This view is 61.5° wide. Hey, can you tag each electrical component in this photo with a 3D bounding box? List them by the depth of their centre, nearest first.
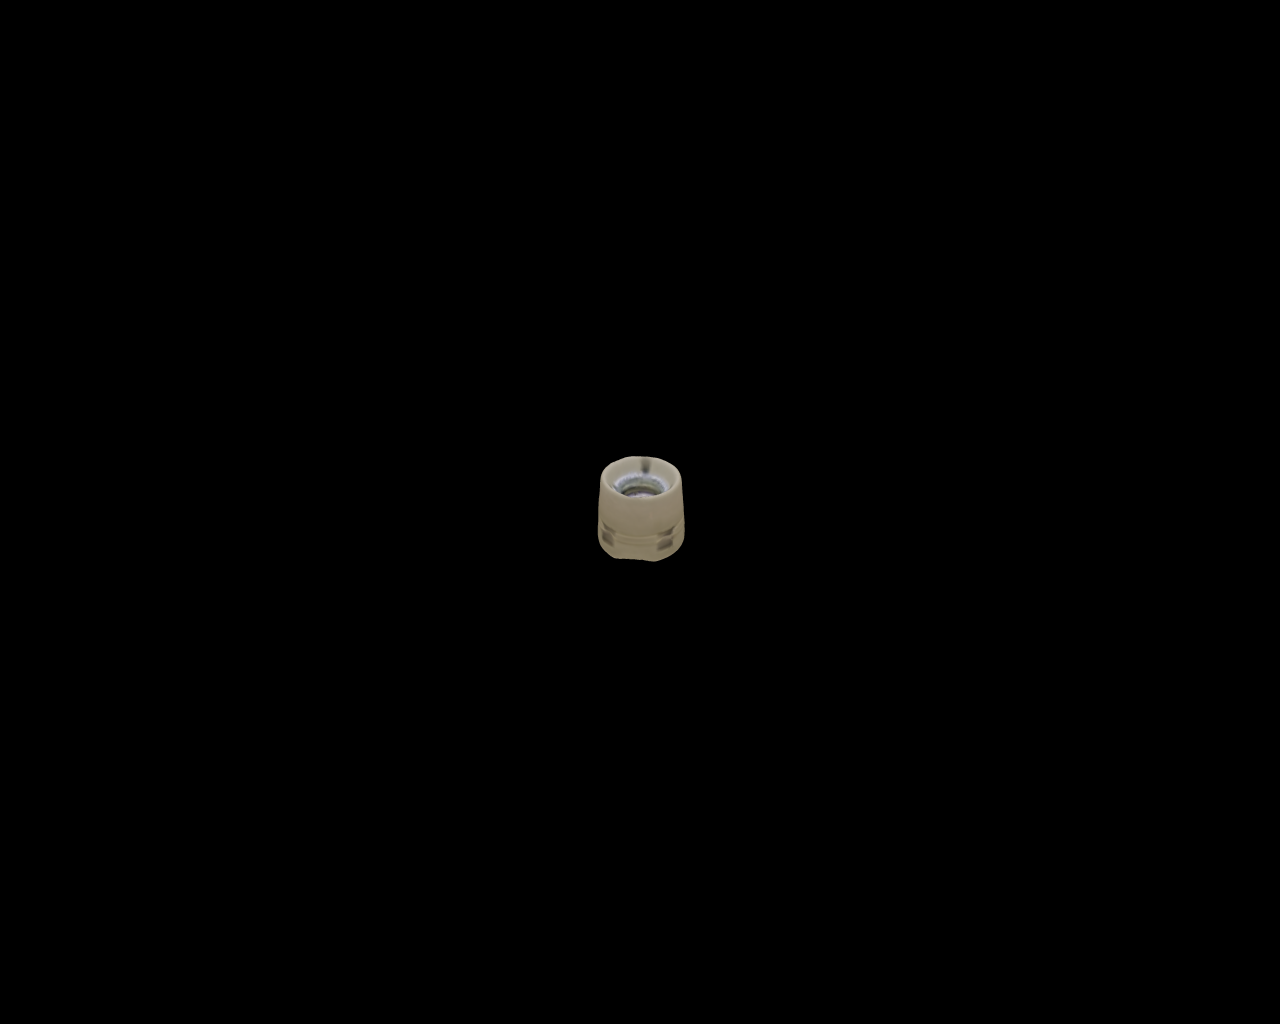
[{"bbox_3d":[0.001,-0.003,0.650,0.055,0.047,0.055,0,36,0],"label":"electrical component"}]
